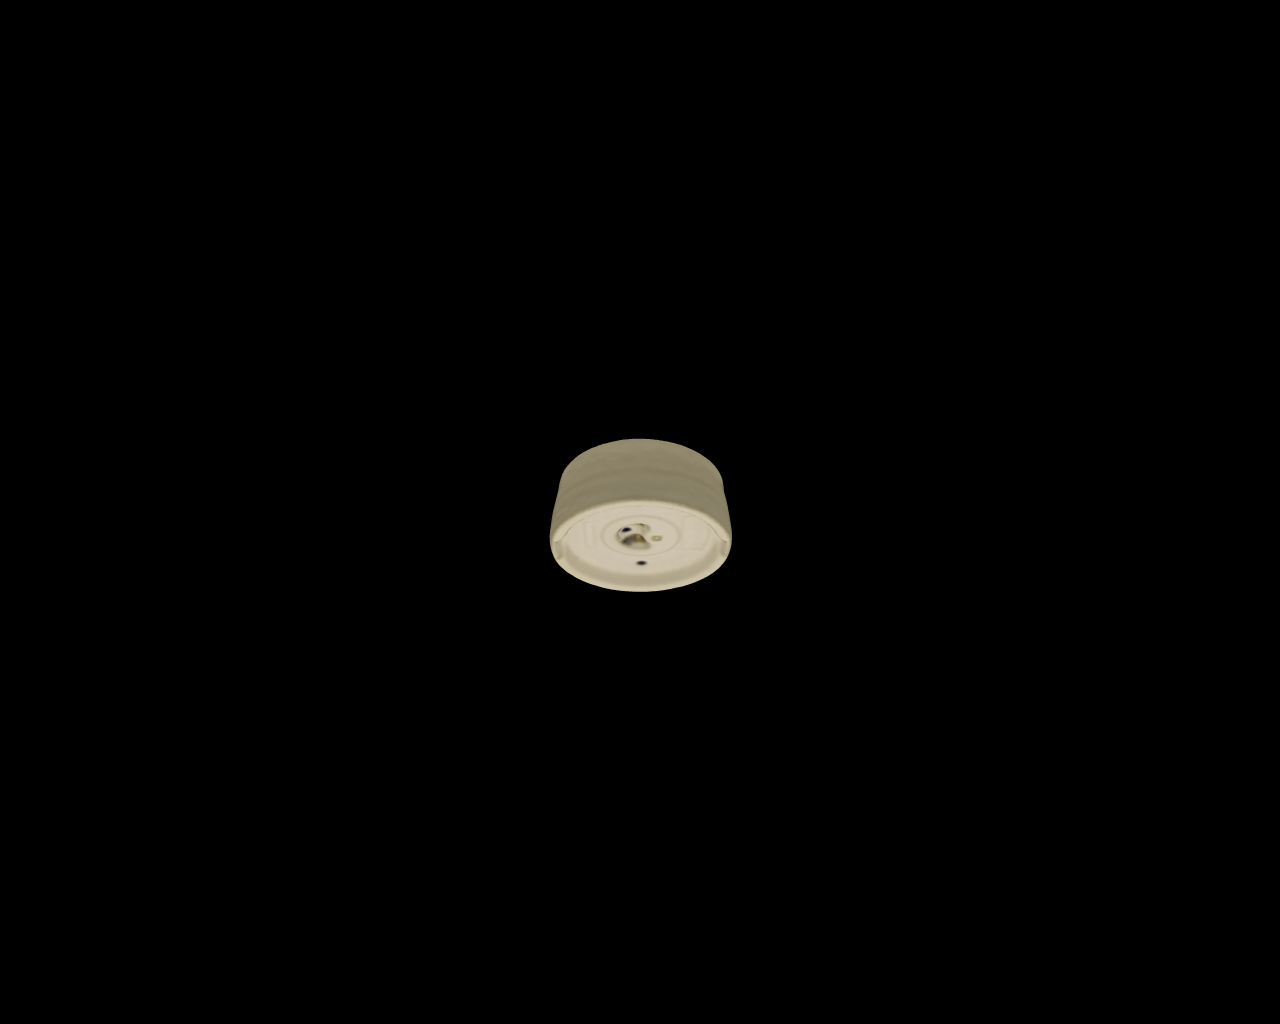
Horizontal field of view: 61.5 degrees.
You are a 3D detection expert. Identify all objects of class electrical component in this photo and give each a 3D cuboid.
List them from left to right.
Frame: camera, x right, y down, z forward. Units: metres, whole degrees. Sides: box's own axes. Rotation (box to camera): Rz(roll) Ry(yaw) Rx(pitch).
[{"bbox_3d":[0.001,-0.003,0.650,0.108,0.060,0.108,0,-32,0],"label":"electrical component"}]
